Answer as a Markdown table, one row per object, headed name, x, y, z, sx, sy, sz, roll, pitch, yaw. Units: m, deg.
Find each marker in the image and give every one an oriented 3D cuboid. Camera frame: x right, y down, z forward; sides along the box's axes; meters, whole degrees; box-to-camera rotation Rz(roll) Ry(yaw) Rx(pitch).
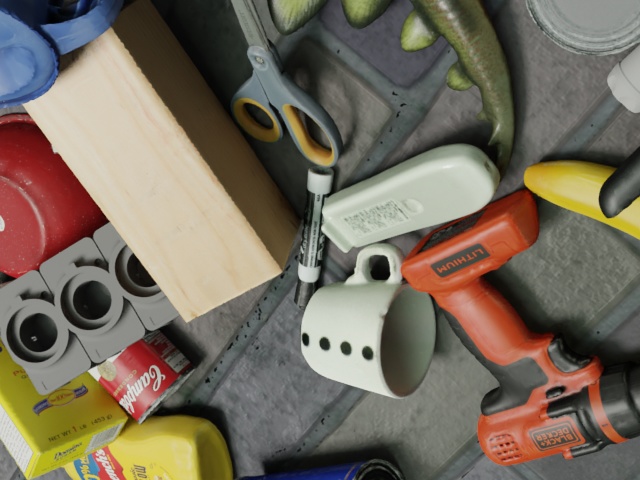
| name | x | y | z | sx | sy | sz | roll | pitch | yaw |
| --- | --- | --- | --- | --- | --- | --- | --- | --- | --- |
| marker | -0.005 | 0.001 | 0.811 | 0.020 | 0.020 | 0.121 | 18 | 121 | 19 |

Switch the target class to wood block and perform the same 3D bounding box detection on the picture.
| name | x | y | z | sx | sy | sz | roll | pitch | yaw |
| --- | --- | --- | --- | --- | --- | --- | --- | --- | --- |
| wood block | -0.112 | -0.058 | 0.766 | 0.090 | 0.090 | 0.206 | -28 | 109 | 19 |

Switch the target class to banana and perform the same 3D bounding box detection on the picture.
| name | x | y | z | sx | sy | sz | roll | pitch | yaw |
| --- | --- | --- | --- | --- | --- | --- | --- | --- | --- |
| banana | 0.222 | 0.004 | 0.680 | 0.198 | 0.037 | 0.070 | 42 | 124 | 4 |

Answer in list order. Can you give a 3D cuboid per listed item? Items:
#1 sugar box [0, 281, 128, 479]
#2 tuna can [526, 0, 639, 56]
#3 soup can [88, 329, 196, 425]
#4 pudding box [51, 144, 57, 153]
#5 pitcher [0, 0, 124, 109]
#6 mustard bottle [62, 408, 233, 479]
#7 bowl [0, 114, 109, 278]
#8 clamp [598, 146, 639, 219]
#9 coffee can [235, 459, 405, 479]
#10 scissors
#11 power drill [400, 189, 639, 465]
| name | x | y | z | sx | sy | sz | roll | pitch | yaw |
| --- | --- | --- | --- | --- | --- | --- | --- | --- | --- |
| sugar box | -0.254 | 0.114 | 0.925 | 0.176 | 0.093 | 0.048 | 49 | 130 | 21 |
| tuna can | 0.167 | -0.155 | 0.633 | 0.086 | 0.033 | 0.086 | 12 | 119 | 23 |
| soup can | -0.165 | 0.098 | 0.916 | 0.102 | 0.068 | 0.069 | 44 | 126 | 3 |
| pudding box | -0.174 | -0.123 | 0.828 | 0.090 | 0.039 | 0.113 | 3 | 118 | 24 |
| pitcher | -0.211 | -0.216 | 0.684 | 0.149 | 0.243 | 0.145 | 17 | 153 | -31 |
| mustard bottle | -0.176 | 0.197 | 0.976 | 0.192 | 0.058 | 0.096 | 3 | 124 | 27 |
| bowl | -0.254 | -0.023 | 0.910 | 0.162 | 0.055 | 0.162 | 12 | 118 | 23 |
| clamp | 0.246 | -0.093 | 0.603 | 0.164 | 0.036 | 0.210 | 0 | 113 | 7 |
| coffee can | -0.005 | 0.239 | 0.878 | 0.141 | 0.102 | 0.103 | -16 | 106 | 33 |
| scissors | -0.049 | -0.121 | 0.723 | 0.096 | 0.016 | 0.201 | 8 | 147 | 40 |
| power drill | 0.156 | 0.062 | 0.732 | 0.185 | 0.057 | 0.187 | -26 | 100 | 35 |
